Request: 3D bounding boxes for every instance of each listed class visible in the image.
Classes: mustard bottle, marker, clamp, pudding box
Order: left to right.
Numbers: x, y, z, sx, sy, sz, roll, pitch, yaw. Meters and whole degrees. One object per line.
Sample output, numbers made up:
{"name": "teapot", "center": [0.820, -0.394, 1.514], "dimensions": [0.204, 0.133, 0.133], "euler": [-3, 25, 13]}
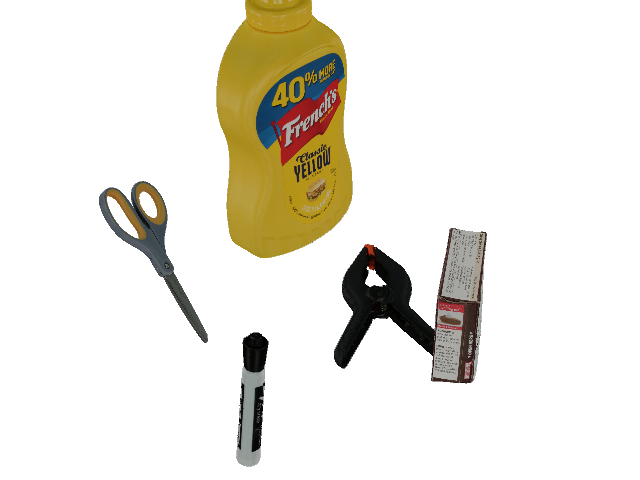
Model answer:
{"name": "marker", "center": [-0.052, 0.120, 0.802], "dimensions": [0.020, 0.121, 0.020], "euler": [4, 32, -3]}
{"name": "mustard bottle", "center": [-0.023, -0.087, 0.694], "dimensions": [0.096, 0.192, 0.058], "euler": [-31, 45, -32]}
{"name": "clamp", "center": [0.077, 0.074, 1.193], "dimensions": [0.120, 0.171, 0.039], "euler": [5, -43, -2]}
{"name": "pudding box", "center": [0.121, 0.056, 0.927], "dimensions": [0.039, 0.090, 0.113], "euler": [4, 32, 8]}

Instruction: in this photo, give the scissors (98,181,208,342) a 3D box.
{"name": "scissors", "center": [-0.173, 0.014, 1.210], "dimensions": [0.016, 0.201, 0.096], "euler": [-27, 18, 37]}
